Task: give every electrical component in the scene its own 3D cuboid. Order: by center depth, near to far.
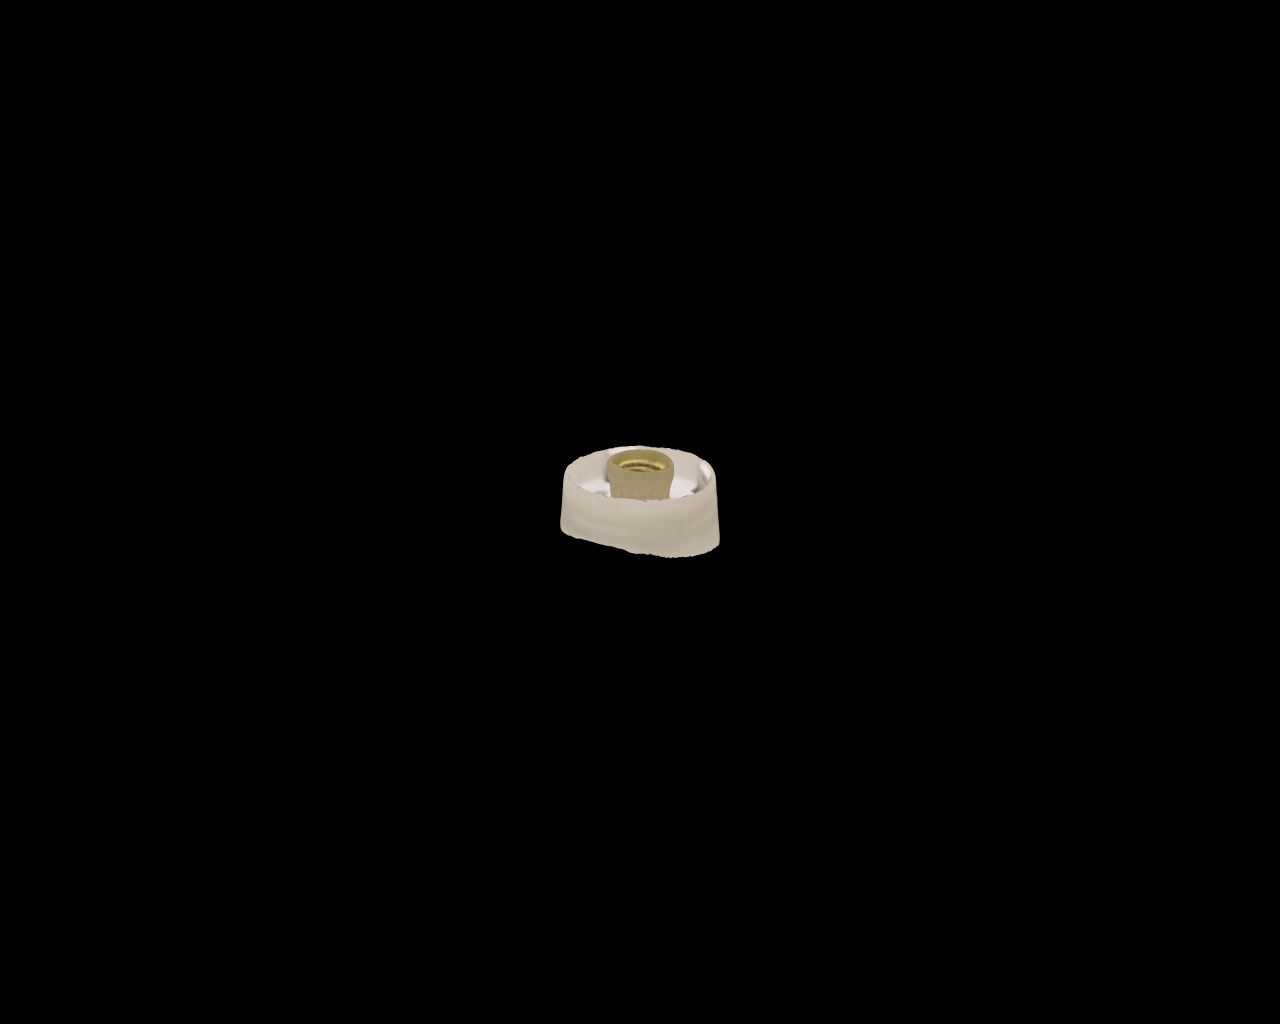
[{"bbox_3d":[0.001,-0.003,0.650,0.099,0.064,0.099,0,24,0],"label":"electrical component"}]
